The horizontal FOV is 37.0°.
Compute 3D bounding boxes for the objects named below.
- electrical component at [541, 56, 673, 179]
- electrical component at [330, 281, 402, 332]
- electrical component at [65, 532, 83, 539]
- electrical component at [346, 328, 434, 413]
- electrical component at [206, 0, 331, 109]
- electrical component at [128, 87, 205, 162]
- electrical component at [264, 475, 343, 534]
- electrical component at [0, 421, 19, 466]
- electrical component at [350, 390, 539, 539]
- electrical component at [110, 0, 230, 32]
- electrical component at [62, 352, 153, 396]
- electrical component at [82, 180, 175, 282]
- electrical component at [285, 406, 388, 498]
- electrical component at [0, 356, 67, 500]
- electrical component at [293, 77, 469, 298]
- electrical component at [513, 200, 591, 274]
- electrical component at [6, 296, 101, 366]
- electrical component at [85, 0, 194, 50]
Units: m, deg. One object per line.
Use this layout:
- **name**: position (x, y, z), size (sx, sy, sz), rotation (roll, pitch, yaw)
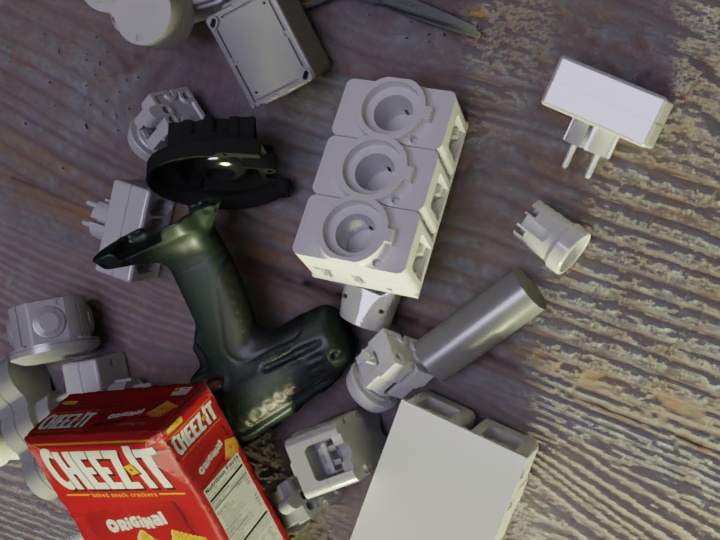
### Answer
- **electrical component**: position (0.175, -0.106, 0.794), size (0.083, 0.047, 0.075), rotation (27, 104, 18)
- **electrical component**: position (0.000, 0.000, 0.874), size (0.079, 0.043, 0.077), rotation (23, 103, 17)
- **electrical component**: position (-0.239, 0.236, 0.990), size (0.077, 0.043, 0.079), rotation (-26, 85, 22)
- **electrical component**: position (0.022, 0.083, 0.868), size (0.055, 0.066, 0.048), rotation (-46, 43, 27)
- **electrical component**: position (-0.074, -0.189, 0.868), size (0.062, 0.061, 0.096), rotation (-22, 104, 22)
- **electrical component**: position (-0.169, -0.123, 0.924), size (0.055, 0.066, 0.048), rotation (-40, 79, 39)
- **electrical component**: position (-0.053, 0.193, 0.905), size (0.055, 0.066, 0.048), rotation (-40, 79, 40)
- **electrical component**: position (-0.343, 0.163, 1.019), size (0.045, 0.055, 0.045), rotation (2, 95, 21)
- **electrical component**: position (0.059, 0.203, 0.860), size (0.105, 0.060, 0.186), rotation (23, 103, 18)
- **electrical component**: position (-0.160, -0.264, 0.909), size (0.109, 0.056, 0.108), rotation (-9, 91, 22)
- **electrical component**: position (-0.218, 0.117, 0.969), size (0.076, 0.047, 0.083), rotation (-10, 91, 22)
- **electrical component**: position (-0.214, -0.041, 0.954), size (0.076, 0.047, 0.083), rotation (18, 101, 19)
- **electrical component**: position (-0.018, 0.145, 0.870), size (0.056, 0.089, 0.050), rotation (-24, 86, 22)
- **electrical component**: position (-0.288, 0.136, 0.996), size (0.074, 0.052, 0.138), rotation (-31, 83, 21)
- **electrical component**: position (0.017, -0.065, 0.821), size (0.089, 0.061, 0.150), rotation (11, 73, 20)
- **electrical component**: position (0.145, -0.026, 0.818), size (0.046, 0.040, 0.040), rotation (40, 107, 20)
- **electrical component**: position (-0.278, 0.055, 0.972), size (0.080, 0.080, 0.051), rotation (-14, 84, 22)
- **electrical component**: position (-0.202, -0.232, 0.856), size (0.138, 0.074, 0.052), rotation (44, 108, 13)
